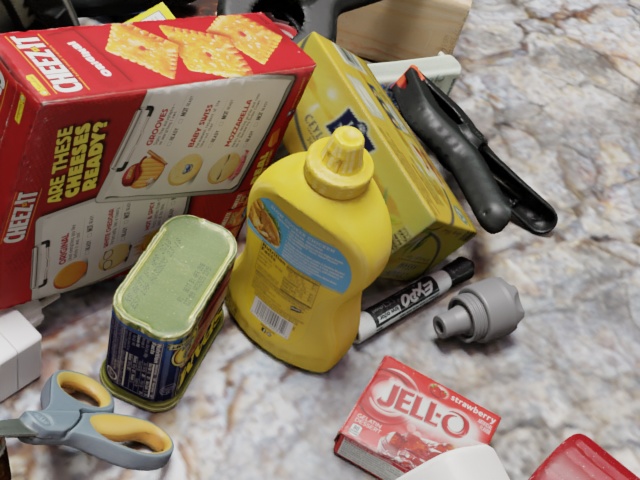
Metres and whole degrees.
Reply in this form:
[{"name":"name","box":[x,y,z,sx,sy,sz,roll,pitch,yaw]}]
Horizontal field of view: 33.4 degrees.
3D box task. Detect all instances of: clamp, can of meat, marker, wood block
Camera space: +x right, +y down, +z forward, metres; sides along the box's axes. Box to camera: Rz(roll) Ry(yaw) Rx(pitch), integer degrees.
[{"name":"clamp","box":[-0.026,-0.197,0.831,0.164,0.036,0.209,35,61,4]},{"name":"can of meat","box":[-0.096,0.045,0.687,0.057,0.084,0.102,24,49,5]},{"name":"clamp","box":[0.110,-0.066,0.822,0.171,0.039,0.120,47,17,13]},{"name":"marker","box":[0.068,0.041,0.776,0.120,0.020,0.020,-27,63,-31]},{"name":"wood block","box":[0.026,-0.228,0.940,0.206,0.090,0.090,16,50,-3]}]

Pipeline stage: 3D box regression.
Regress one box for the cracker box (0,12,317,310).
[{"name":"cracker box","box":[-0.122,-0.055,0.678,0.213,0.164,0.072,-16,54,-45]}]

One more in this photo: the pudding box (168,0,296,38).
[{"name":"pudding box","box":[-0.074,-0.159,0.889,0.113,0.039,0.090,4,52,-11]}]

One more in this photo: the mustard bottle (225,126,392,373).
[{"name":"mustard bottle","box":[-0.004,0.001,0.676,0.096,0.192,0.058,38,52,15]}]

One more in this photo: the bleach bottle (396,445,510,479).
[{"name":"bleach bottle","box":[0.106,0.245,0.581,0.067,0.103,0.251,7,52,-51]}]

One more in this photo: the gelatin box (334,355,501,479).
[{"name":"gelatin box","box":[0.063,0.126,0.698,0.089,0.030,0.073,29,50,9]}]

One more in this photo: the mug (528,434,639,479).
[{"name":"mug","box":[0.171,0.173,0.660,0.082,0.093,0.117,40,21,24]}]

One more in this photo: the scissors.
[{"name":"scissors","box":[-0.163,0.095,0.598,0.096,0.016,0.201,38,8,39]}]

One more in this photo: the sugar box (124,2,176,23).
[{"name":"sugar box","box":[-0.164,-0.092,0.774,0.176,0.048,0.093,-32,63,-10]}]

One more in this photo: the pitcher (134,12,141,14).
[{"name":"pitcher","box":[-0.143,-0.321,0.870,0.145,0.243,0.149,14,43,-2]}]
